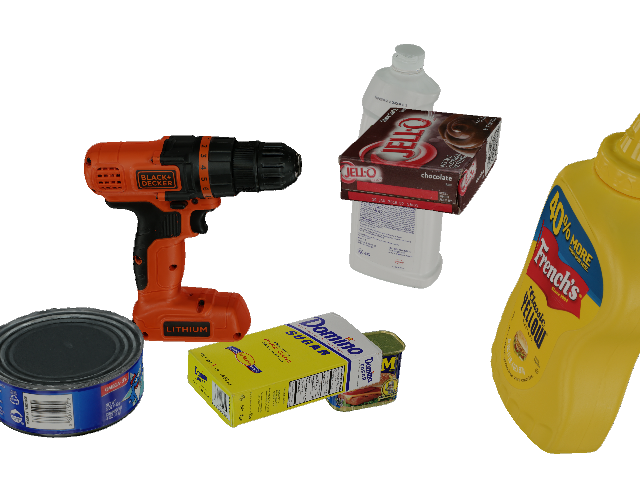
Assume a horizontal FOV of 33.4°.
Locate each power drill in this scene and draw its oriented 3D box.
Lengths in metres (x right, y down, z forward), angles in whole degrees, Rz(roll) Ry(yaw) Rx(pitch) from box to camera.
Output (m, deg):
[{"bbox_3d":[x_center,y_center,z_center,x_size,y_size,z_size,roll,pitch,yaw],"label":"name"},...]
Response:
[{"bbox_3d":[-0.104,-0.003,0.932,0.184,0.188,0.057,1,26,7],"label":"power drill"}]

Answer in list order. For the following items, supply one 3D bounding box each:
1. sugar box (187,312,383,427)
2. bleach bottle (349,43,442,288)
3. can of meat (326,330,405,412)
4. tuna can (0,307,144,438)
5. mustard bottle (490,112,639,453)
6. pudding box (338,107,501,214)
[{"bbox_3d":[-0.034,0.125,1.071,0.175,0.048,0.093,-15,32,-30],"label":"sugar box"},{"bbox_3d":[0.086,-0.076,1.092,0.103,0.251,0.068,14,34,16],"label":"bleach bottle"},{"bbox_3d":[0.056,0.173,1.408,0.102,0.084,0.057,-6,26,-23],"label":"can of meat"},{"bbox_3d":[-0.139,0.071,0.585,0.086,0.034,0.086,2,24,-1],"label":"tuna can"},{"bbox_3d":[0.143,0.017,0.555,0.058,0.192,0.096,2,40,-13],"label":"mustard bottle"},{"bbox_3d":[0.074,-0.060,0.776,0.090,0.039,0.113,9,26,21],"label":"pudding box"}]
